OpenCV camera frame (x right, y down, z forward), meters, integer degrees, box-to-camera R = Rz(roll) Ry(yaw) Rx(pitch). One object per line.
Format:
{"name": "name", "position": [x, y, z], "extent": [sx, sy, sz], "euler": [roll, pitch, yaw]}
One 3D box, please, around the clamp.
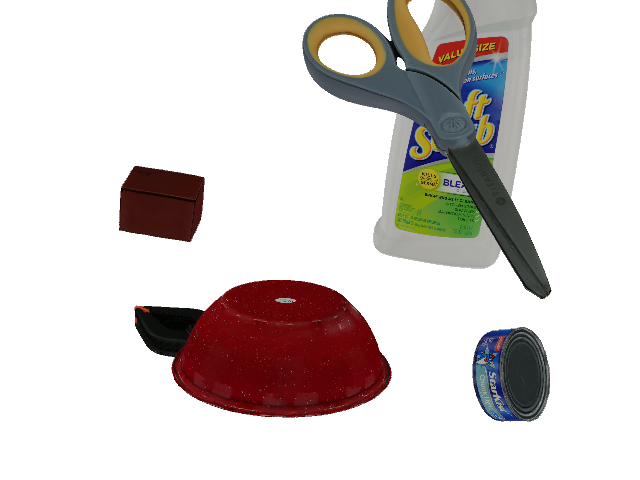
{"name": "clamp", "position": [-0.141, 0.121, 1.248], "extent": [0.210, 0.036, 0.164], "euler": [13, 24, 23]}

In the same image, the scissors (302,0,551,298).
{"name": "scissors", "position": [0.042, -0.052, 0.495], "extent": [0.096, 0.201, 0.016], "euler": [-6, -38, 4]}

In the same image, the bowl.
{"name": "bowl", "position": [-0.027, 0.069, 0.776], "extent": [0.162, 0.055, 0.162], "euler": [2, 17, -1]}

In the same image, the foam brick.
{"name": "foam brick", "position": [-0.162, -0.038, 1.096], "extent": [0.078, 0.051, 0.053], "euler": [10, 31, 3]}

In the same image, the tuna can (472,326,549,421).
{"name": "tuna can", "position": [0.176, 0.123, 0.982], "extent": [0.034, 0.086, 0.085], "euler": [-10, -6, 40]}

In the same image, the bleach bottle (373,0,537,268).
{"name": "bleach bottle", "position": [0.099, -0.107, 0.779], "extent": [0.103, 0.251, 0.068], "euler": [9, 26, 13]}
